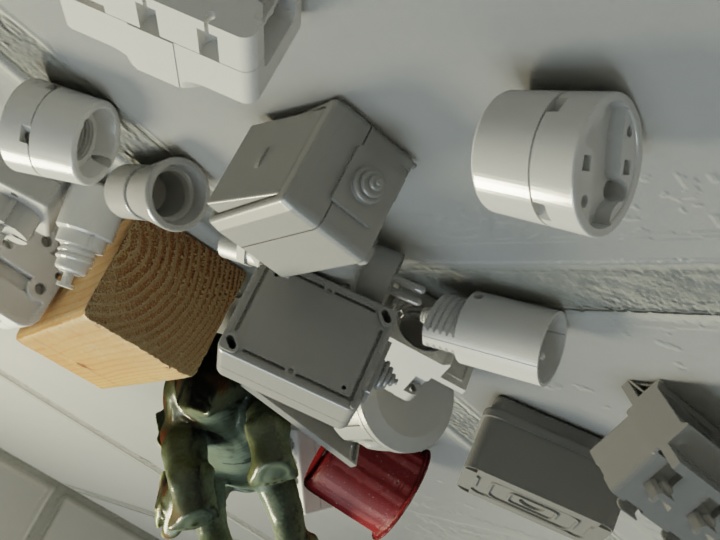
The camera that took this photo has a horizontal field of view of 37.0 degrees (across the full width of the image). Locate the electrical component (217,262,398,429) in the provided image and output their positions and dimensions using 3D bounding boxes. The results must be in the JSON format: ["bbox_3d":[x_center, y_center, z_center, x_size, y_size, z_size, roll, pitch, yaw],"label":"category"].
[{"bbox_3d":[-0.025,0.044,0.595,0.096,0.061,0.061,25,158,1],"label":"electrical component"}]

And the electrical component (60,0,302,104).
[{"bbox_3d":[-0.073,-0.112,0.435,0.089,0.050,0.055,24,158,6],"label":"electrical component"}]

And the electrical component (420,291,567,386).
[{"bbox_3d":[0.072,0.035,0.613,0.081,0.043,0.043,14,155,28],"label":"electrical component"}]

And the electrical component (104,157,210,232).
[{"bbox_3d":[-0.127,-0.047,0.656,0.065,0.044,0.044,8,152,49],"label":"electrical component"}]

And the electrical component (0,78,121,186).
[{"bbox_3d":[-0.171,-0.078,0.617,0.047,0.055,0.055,16,156,15],"label":"electrical component"}]

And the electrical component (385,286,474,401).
[{"bbox_3d":[0.030,0.046,0.668,0.081,0.042,0.063,29,144,-4],"label":"electrical component"}]

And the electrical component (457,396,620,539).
[{"bbox_3d":[0.133,0.144,0.773,0.113,0.057,0.078,23,158,9],"label":"electrical component"}]

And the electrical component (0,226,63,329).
[{"bbox_3d":[-0.258,-0.004,0.824,0.054,0.095,0.059,37,156,-25],"label":"electrical component"}]

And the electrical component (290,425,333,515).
[{"bbox_3d":[-0.040,0.190,1.059,0.076,0.083,0.047,-6,180,-36],"label":"electrical component"}]

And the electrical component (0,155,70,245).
[{"bbox_3d":[-0.235,-0.043,0.735,0.047,0.076,0.065,28,158,-5],"label":"electrical component"}]

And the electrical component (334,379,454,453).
[{"bbox_3d":[0.020,0.083,0.727,0.080,0.080,0.051,37,152,-25],"label":"electrical component"}]

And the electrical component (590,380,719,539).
[{"bbox_3d":[0.199,0.128,0.638,0.121,0.063,0.078,37,-163,-24],"label":"electrical component"}]

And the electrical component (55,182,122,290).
[{"bbox_3d":[-0.187,-0.025,0.729,0.040,0.078,0.040,18,171,3],"label":"electrical component"}]

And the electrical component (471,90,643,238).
[{"bbox_3d":[0.076,-0.043,0.419,0.047,0.055,0.055,13,155,38],"label":"electrical component"}]

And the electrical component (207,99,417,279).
[{"bbox_3d":[-0.024,-0.041,0.525,0.061,0.061,0.096,37,156,-25],"label":"electrical component"}]

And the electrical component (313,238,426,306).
[{"bbox_3d":[0.000,0.000,0.615,0.079,0.043,0.077,24,158,5],"label":"electrical component"}]

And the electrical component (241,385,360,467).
[{"bbox_3d":[-0.026,0.077,0.779,0.063,0.078,0.121,-22,132,33],"label":"electrical component"}]
